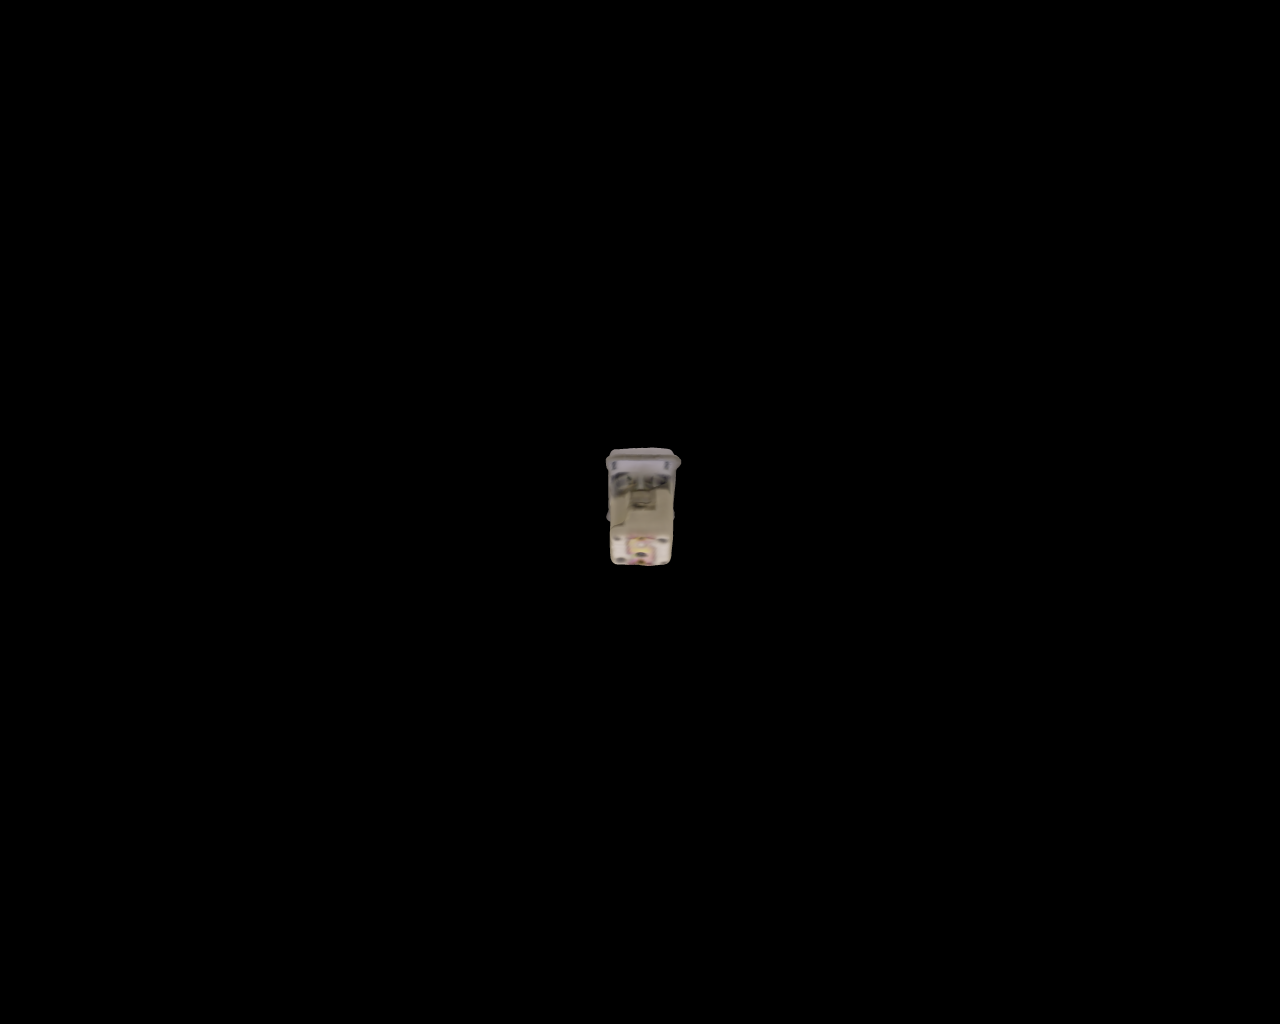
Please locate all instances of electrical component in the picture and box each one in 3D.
[{"bbox_3d":[0.001,-0.003,0.650,0.042,0.064,0.081,0,-28,0],"label":"electrical component"}]
